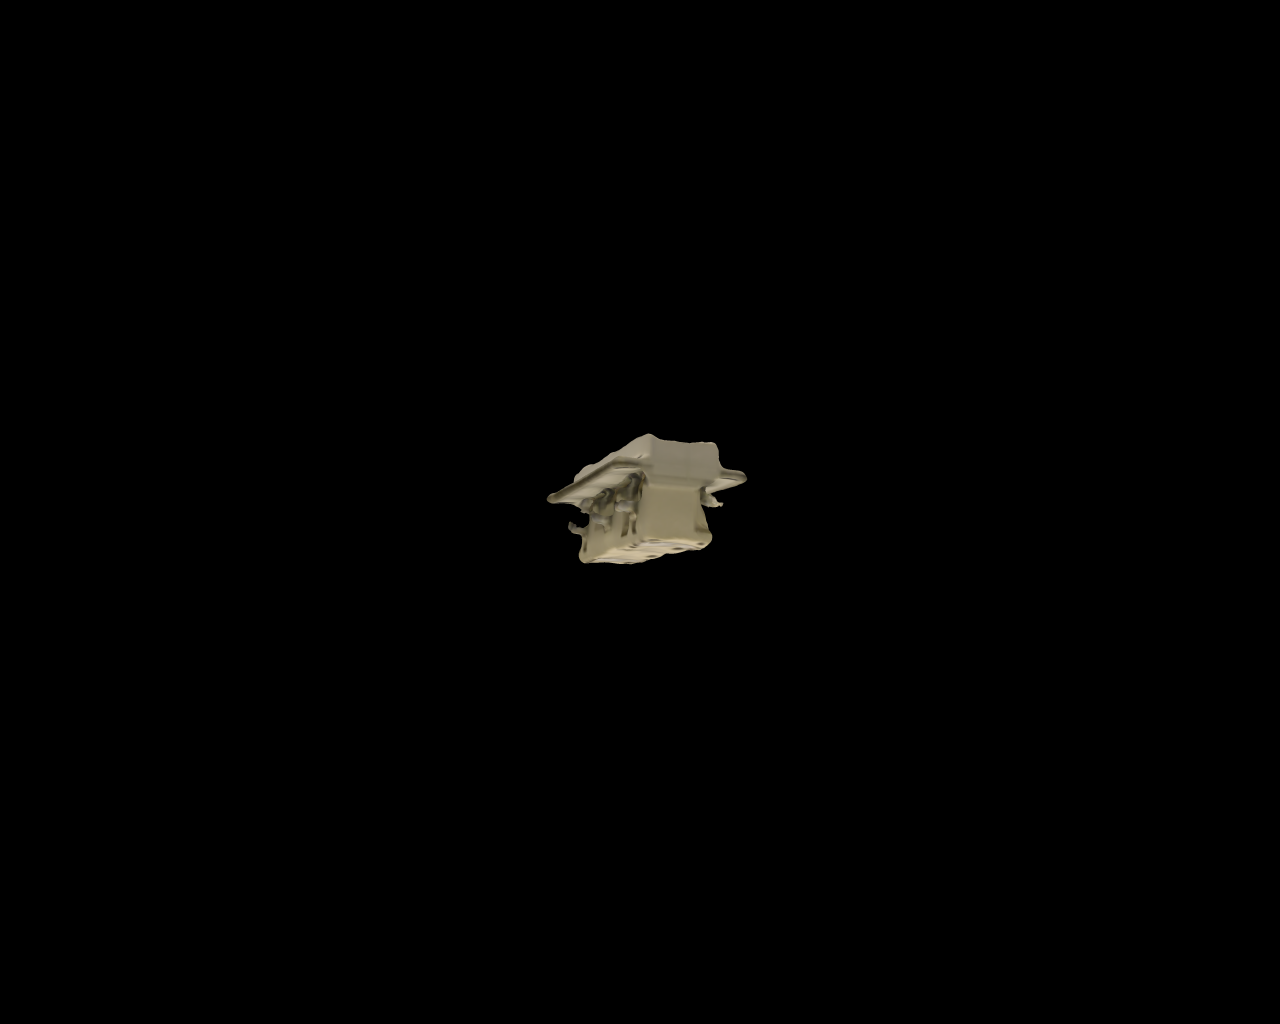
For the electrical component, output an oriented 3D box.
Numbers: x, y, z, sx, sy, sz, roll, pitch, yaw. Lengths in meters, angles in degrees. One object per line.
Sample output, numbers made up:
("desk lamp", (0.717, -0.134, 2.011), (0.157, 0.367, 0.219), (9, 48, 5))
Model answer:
("electrical component", (0.001, -0.003, 0.650), (0.079, 0.063, 0.121), (4, -10, -23))
